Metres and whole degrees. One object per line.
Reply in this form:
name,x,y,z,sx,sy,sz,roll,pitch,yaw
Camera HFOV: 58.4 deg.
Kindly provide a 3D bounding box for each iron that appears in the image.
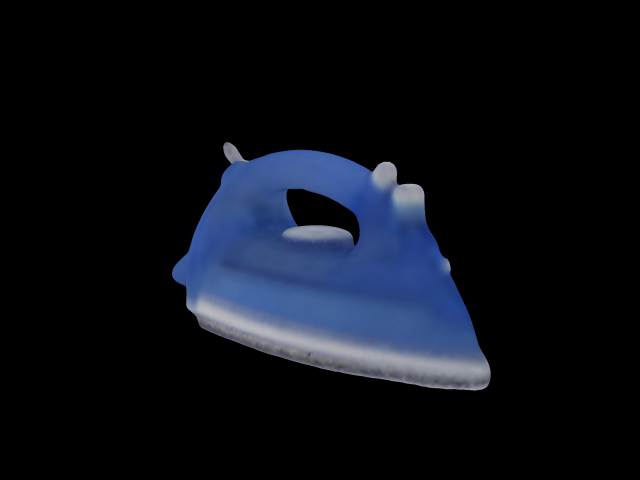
iron,0.004,0.001,0.400,0.257,0.141,0.119,8,12,43
